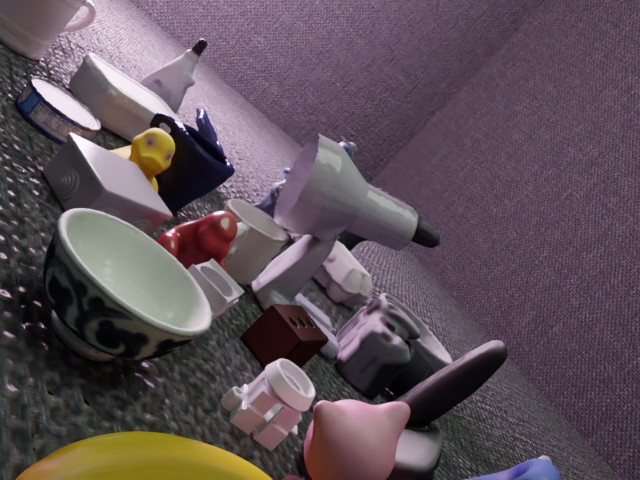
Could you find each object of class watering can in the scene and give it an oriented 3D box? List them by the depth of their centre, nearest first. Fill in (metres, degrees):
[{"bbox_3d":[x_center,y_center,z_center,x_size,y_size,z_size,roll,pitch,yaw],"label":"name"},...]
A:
[{"bbox_3d":[-0.363,-0.347,0.754,0.101,0.194,0.173,45,9,4],"label":"watering can"}]

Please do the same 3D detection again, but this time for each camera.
[{"bbox_3d":[0.100,0.158,0.787,0.137,0.100,0.143,43,9,-6],"label":"camera"}]

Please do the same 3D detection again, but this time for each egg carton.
[{"bbox_3d":[0.028,0.052,1.038,0.150,0.069,0.108,49,11,30],"label":"egg carton"}]

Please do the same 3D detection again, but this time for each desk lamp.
[{"bbox_3d":[0.007,0.003,0.725,0.204,0.213,0.117,40,10,-20],"label":"desk lamp"}]

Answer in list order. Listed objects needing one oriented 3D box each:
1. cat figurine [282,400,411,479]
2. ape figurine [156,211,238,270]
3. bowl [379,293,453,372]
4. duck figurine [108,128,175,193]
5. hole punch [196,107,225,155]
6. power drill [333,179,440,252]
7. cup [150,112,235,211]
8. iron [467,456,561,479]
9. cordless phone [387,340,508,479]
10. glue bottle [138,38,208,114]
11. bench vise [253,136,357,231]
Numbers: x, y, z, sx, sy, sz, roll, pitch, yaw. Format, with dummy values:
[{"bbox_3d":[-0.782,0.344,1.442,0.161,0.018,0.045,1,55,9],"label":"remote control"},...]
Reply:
[{"bbox_3d":[0.029,0.167,0.397,0.128,0.117,0.067,44,9,0],"label":"cat figurine"},{"bbox_3d":[-0.117,0.009,0.552,0.078,0.092,0.076,40,10,-24],"label":"ape figurine"},{"bbox_3d":[0.142,0.173,0.972,0.168,0.074,0.167,43,10,-8],"label":"bowl"},{"bbox_3d":[-0.201,-0.090,0.649,0.078,0.086,0.104,38,11,-33],"label":"duck figurine"},{"bbox_3d":[-0.193,-0.159,0.963,0.101,0.091,0.108,40,10,-25],"label":"hole punch"},{"bbox_3d":[0.092,-0.008,1.144,0.229,0.208,0.076,45,9,5],"label":"power drill"},{"bbox_3d":[-0.180,-0.092,0.717,0.118,0.095,0.091,41,10,-17],"label":"cup"},{"bbox_3d":[0.182,0.260,0.559,0.118,0.141,0.259,47,10,20],"label":"iron"},{"bbox_3d":[0.086,0.151,0.502,0.094,0.185,0.148,46,9,11],"label":"cordless phone"},{"bbox_3d":[-0.246,-0.266,0.956,0.078,0.173,0.037,43,9,-7],"label":"glue bottle"},{"bbox_3d":[-0.013,-0.093,1.036,0.122,0.219,0.207,42,9,-9],"label":"bench vise"}]
